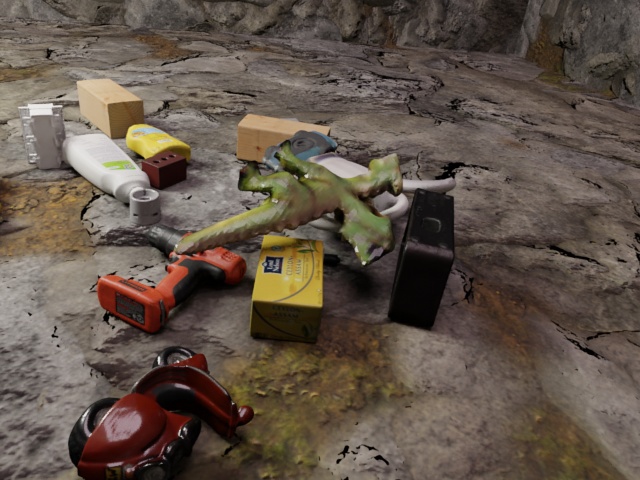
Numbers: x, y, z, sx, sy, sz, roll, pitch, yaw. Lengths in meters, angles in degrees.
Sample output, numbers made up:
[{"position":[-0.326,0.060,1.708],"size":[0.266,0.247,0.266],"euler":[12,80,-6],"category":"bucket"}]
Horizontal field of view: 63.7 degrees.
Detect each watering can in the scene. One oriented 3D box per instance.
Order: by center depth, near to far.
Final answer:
[{"position":[0.091,-0.100,1.025],"size":[0.351,0.102,0.227],"euler":[-20,40,-35],"category":"watering can"}]

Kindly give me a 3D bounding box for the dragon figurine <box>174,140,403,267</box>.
[{"position":[0.002,-0.040,0.799],"size":[0.244,0.119,0.418],"euler":[25,45,22],"category":"dragon figurine"}]
